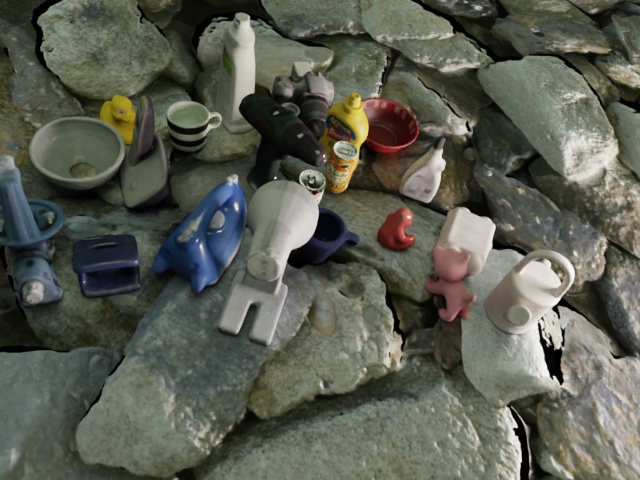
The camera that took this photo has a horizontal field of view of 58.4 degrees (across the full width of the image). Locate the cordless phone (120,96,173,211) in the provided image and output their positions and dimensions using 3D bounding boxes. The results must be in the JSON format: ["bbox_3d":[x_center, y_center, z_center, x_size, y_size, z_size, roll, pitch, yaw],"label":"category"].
[{"bbox_3d":[-0.321,-0.157,1.050,0.094,0.185,0.147,-9,58,-20],"label":"cordless phone"}]

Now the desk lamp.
[{"bbox_3d":[-0.085,0.034,0.956,0.118,0.213,0.203,16,53,-2],"label":"desk lamp"}]

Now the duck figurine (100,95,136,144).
[{"bbox_3d":[-0.403,-0.256,1.162,0.104,0.086,0.078,41,56,16],"label":"duck figurine"}]

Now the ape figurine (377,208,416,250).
[{"bbox_3d":[0.157,-0.028,1.140,0.076,0.092,0.077,-5,56,-18],"label":"ape figurine"}]

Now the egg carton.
[{"bbox_3d":[0.295,0.003,1.168,0.107,0.069,0.150,24,53,4],"label":"egg carton"}]

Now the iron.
[{"bbox_3d":[-0.193,-0.041,1.027,0.118,0.141,0.258,24,53,4],"label":"iron"}]

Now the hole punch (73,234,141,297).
[{"bbox_3d":[-0.361,0.030,0.963,0.109,0.091,0.101,-9,58,-20],"label":"hole punch"}]

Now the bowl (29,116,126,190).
[{"bbox_3d":[-0.451,-0.151,1.081,0.167,0.075,0.167,7,54,-10],"label":"bowl"}]

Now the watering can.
[{"bbox_3d":[0.388,0.093,1.050,0.101,0.194,0.173,17,53,-2],"label":"watering can"}]

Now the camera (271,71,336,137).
[{"bbox_3d":[-0.031,-0.307,1.286,0.143,0.101,0.136,1,55,-14],"label":"camera"}]

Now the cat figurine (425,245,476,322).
[{"bbox_3d":[0.252,0.073,1.077,0.067,0.118,0.127,-12,59,-22],"label":"cat figurine"}]

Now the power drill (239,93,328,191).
[{"bbox_3d":[-0.078,-0.166,1.105,0.076,0.208,0.229,-29,66,-30],"label":"power drill"}]

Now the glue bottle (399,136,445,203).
[{"bbox_3d":[0.226,-0.151,1.196,0.078,0.173,0.037,20,53,1],"label":"glue bottle"}]

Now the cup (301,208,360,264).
[{"bbox_3d":[0.010,0.004,1.077,0.118,0.095,0.091,15,53,-4],"label":"cup"}]

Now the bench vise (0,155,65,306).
[{"bbox_3d":[-0.448,-0.013,0.891,0.122,0.220,0.207,-29,66,-30],"label":"bench vise"}]
